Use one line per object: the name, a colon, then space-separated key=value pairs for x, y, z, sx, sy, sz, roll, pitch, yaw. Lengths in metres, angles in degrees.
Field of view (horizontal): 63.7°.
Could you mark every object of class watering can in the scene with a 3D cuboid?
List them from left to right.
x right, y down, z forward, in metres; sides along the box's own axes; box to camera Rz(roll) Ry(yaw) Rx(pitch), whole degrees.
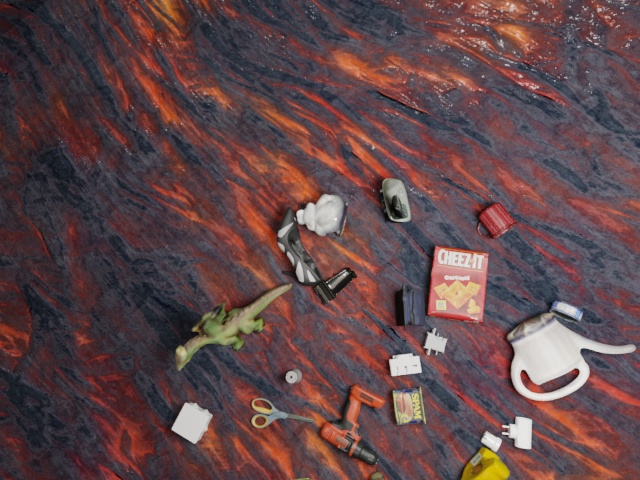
watering can: x=0.692 y=0.309 z=1.473 sx=0.347 sy=0.103 sz=0.227 roll=-28 pitch=74 yaw=1

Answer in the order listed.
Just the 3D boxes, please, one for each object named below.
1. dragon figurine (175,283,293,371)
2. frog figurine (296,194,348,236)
dragon figurine: x=-0.271 y=0.241 z=1.553 sx=0.411 sy=0.240 sz=0.123 roll=-42 pitch=72 yaw=-1
frog figurine: x=0.005 y=-0.083 z=1.655 sx=0.159 sy=0.123 sz=0.136 roll=10 pitch=99 yaw=-2
